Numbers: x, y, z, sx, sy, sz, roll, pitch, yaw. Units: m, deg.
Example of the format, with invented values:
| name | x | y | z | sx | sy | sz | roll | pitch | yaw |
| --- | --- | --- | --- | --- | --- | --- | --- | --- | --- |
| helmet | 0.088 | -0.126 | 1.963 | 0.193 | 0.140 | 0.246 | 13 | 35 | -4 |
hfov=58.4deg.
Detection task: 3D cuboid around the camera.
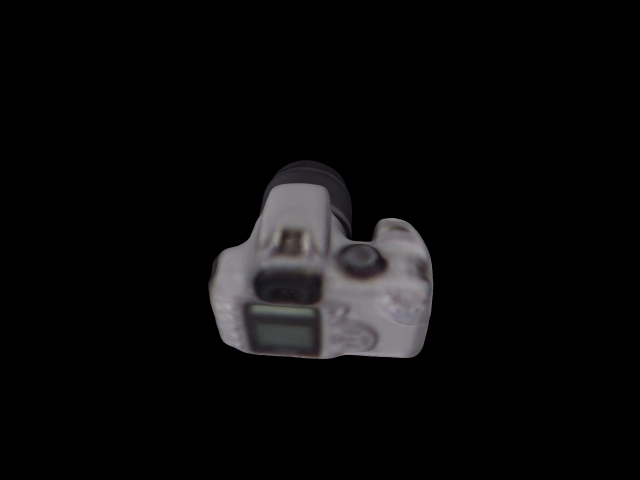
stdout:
| name | x | y | z | sx | sy | sz | roll | pitch | yaw |
| --- | --- | --- | --- | --- | --- | --- | --- | --- | --- |
| camera | 0.004 | 0.001 | 0.400 | 0.143 | 0.101 | 0.137 | 2 | 47 | 2 |
